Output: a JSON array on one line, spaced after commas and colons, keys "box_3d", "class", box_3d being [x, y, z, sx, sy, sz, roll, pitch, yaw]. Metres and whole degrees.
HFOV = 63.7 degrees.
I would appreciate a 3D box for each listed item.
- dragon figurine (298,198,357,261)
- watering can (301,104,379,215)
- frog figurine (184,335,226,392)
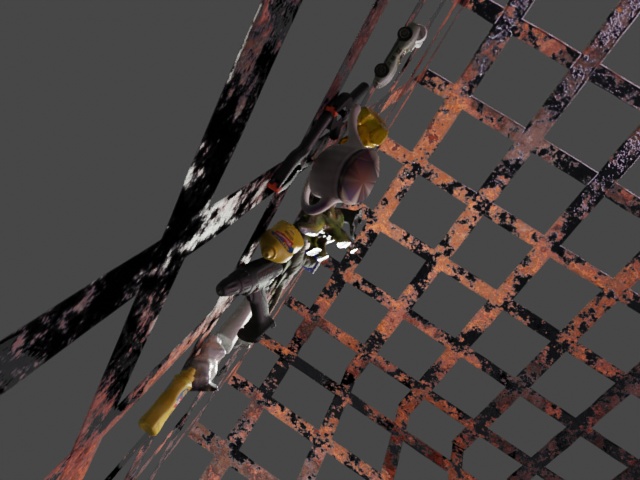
[{"box_3d": [0.005, -0.077, 1.535, 0.122, 0.247, 0.405, -18, 158, 13], "class": "dragon figurine"}, {"box_3d": [0.068, -0.213, 1.345, 0.226, 0.103, 0.350, 19, -103, 52], "class": "watering can"}, {"box_3d": [-0.340, 0.359, 1.506, 0.135, 0.122, 0.161, 71, 16, -74], "class": "frog figurine"}]
